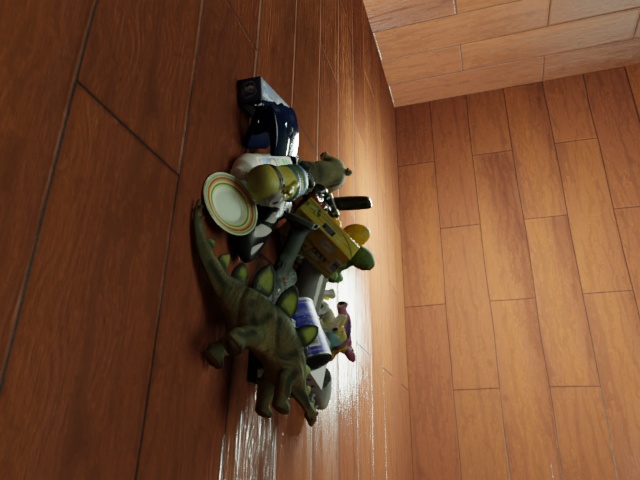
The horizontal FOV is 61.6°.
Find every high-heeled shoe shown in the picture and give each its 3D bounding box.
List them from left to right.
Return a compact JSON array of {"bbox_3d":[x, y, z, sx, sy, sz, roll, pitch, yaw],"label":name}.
[{"bbox_3d":[-0.112,-0.020,1.166,0.248,0.086,0.145,8,74,-66],"label":"high-heeled shoe"}]

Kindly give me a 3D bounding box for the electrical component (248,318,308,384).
[{"bbox_3d":[-0.084,0.229,1.109,0.058,0.115,0.134,56,33,-61],"label":"electrical component"}]

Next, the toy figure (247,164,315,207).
[{"bbox_3d":[-0.083,-0.119,1.113,0.089,0.082,0.180,51,33,5],"label":"toy figure"}]

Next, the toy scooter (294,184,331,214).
[{"bbox_3d":[-0.029,-0.066,1.459,0.135,0.075,0.183,-57,169,-14],"label":"toy scooter"}]

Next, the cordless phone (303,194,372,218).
[{"bbox_3d":[0.054,-0.127,1.593,0.146,0.184,0.089,67,27,-45],"label":"cordless phone"}]

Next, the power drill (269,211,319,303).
[{"bbox_3d":[-0.077,0.045,1.155,0.232,0.086,0.207,-4,112,-80],"label":"power drill"}]

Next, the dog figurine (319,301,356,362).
[{"bbox_3d":[0.042,0.287,1.538,0.192,0.109,0.218,-73,155,-55],"label":"dog figurine"}]

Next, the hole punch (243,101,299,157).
[{"bbox_3d":[-0.096,-0.243,1.196,0.142,0.092,0.115,-13,129,-62],"label":"hole punch"}]

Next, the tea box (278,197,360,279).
[{"bbox_3d":[-0.003,-0.004,1.273,0.169,0.098,0.068,48,36,-2],"label":"tea box"}]

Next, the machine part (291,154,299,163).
[{"bbox_3d":[-0.089,-0.217,1.353,0.039,0.084,0.139,27,45,-41],"label":"machine part"}]

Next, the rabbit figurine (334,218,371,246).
[{"bbox_3d":[0.054,-0.007,1.500,0.162,0.173,0.121,-12,90,-51],"label":"rabbit figurine"}]

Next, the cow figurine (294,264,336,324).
[{"bbox_3d":[-0.013,0.139,1.399,0.068,0.098,0.167,132,-49,-61],"label":"cow figurine"}]

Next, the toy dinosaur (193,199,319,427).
[{"bbox_3d":[-0.117,0.151,0.968,0.470,0.105,0.198,59,39,-18],"label":"toy dinosaur"}]

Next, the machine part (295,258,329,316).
[{"bbox_3d":[-0.029,0.133,1.327,0.079,0.079,0.243,44,58,-65],"label":"machine part"}]

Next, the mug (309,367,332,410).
[{"bbox_3d":[-0.007,0.394,1.377,0.109,0.081,0.107,-75,161,-49],"label":"mug"}]

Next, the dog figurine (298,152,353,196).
[{"bbox_3d":[-0.008,-0.180,1.443,0.190,0.172,0.121,-15,87,-81],"label":"dog figurine"}]

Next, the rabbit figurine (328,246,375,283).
[{"bbox_3d":[0.087,0.055,1.656,0.121,0.170,0.159,46,41,-65],"label":"rabbit figurine"}]

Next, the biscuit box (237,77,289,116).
[{"bbox_3d":[-0.126,-0.314,1.269,0.202,0.059,0.062,24,62,-71],"label":"biscuit box"}]

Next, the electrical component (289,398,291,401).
[{"bbox_3d":[-0.076,0.314,1.224,0.078,0.045,0.102,39,47,-65],"label":"electrical component"}]

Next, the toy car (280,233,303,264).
[{"bbox_3d":[-0.057,0.014,1.392,0.201,0.056,0.073,41,38,-68],"label":"toy car"}]
